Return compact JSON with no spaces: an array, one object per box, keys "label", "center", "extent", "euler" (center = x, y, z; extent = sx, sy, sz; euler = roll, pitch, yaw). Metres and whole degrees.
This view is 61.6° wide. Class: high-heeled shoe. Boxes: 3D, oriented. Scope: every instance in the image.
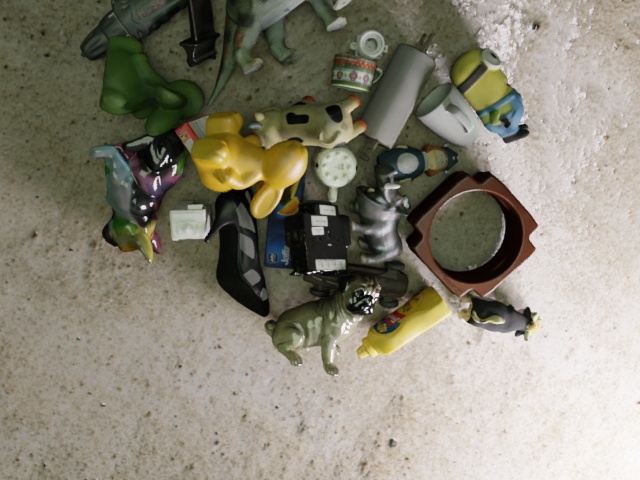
[{"label":"high-heeled shoe","center":[-0.133,0.020,1.012],"extent":[0.086,0.145,0.248],"euler":[3,135,34]}]

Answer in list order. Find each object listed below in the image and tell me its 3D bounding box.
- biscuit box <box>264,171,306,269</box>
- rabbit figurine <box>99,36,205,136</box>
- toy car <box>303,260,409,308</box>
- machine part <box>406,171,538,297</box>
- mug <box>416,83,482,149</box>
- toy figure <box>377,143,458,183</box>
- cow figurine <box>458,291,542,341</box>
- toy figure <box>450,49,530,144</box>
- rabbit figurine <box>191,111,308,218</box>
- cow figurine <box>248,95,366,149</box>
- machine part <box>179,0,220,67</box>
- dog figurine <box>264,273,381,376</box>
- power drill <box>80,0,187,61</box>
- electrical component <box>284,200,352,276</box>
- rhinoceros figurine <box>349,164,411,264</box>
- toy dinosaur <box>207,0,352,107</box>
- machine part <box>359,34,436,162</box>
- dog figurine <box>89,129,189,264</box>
[{"label":"biscuit box","center":[-0.064,-0.049,0.988],"extent":[0.063,0.059,0.202],"euler":[6,101,-4]},{"label":"rabbit figurine","center":[-0.272,-0.250,0.898],"extent":[0.170,0.159,0.121],"euler":[7,122,-26]},{"label":"toy car","center":[0.070,0.075,1.024],"extent":[0.202,0.053,0.089],"euler":[9,103,-5]},{"label":"machine part","center":[0.277,-0.013,0.998],"extent":[0.201,0.087,0.201],"euler":[-44,101,6]},{"label":"mug","center":[0.241,-0.213,0.952],"extent":[0.107,0.110,0.081],"euler":[38,92,-23]},{"label":"toy figure","center":[0.182,-0.141,0.985],"extent":[0.155,0.058,0.064],"euler":[-8,124,-3]},{"label":"cow figurine","center":[0.357,0.148,1.027],"extent":[0.167,0.098,0.068],"euler":[13,94,-5]},{"label":"toy figure","center":[0.303,-0.254,0.956],"extent":[0.089,0.082,0.180],"euler":[-32,103,2]},{"label":"rabbit figurine","center":[-0.104,-0.116,0.869],"extent":[0.173,0.122,0.162],"euler":[0,127,8]},{"label":"cow figurine","center":[-0.035,-0.193,0.922],"extent":[0.195,0.127,0.085],"euler":[10,129,32]},{"label":"machine part","center":[-0.202,-0.364,0.895],"extent":[0.039,0.084,0.138],"euler":[20,126,25]},{"label":"dog figurine","center":[0.003,0.126,0.979],"extent":[0.172,0.121,0.190],"euler":[16,110,-13]},{"label":"power drill","center":[-0.338,-0.437,0.891],"extent":[0.232,0.086,0.207],"euler":[-25,97,1]},{"label":"electrical component","center":[-0.002,-0.003,0.946],"extent":[0.115,0.058,0.134],"euler":[5,79,-43]},{"label":"rhinoceros figurine","center":[0.109,-0.042,0.965],"extent":[0.112,0.073,0.190],"euler":[-4,120,7]},{"label":"toy dinosaur","center":[-0.073,-0.407,0.895],"extent":[0.405,0.131,0.192],"euler":[-28,84,13]},{"label":"machine part","center":[0.132,-0.251,0.950],"extent":[0.079,0.079,0.243],"euler":[26,100,-7]},{"label":"dog figurine","center":[-0.304,-0.074,0.952],"extent":[0.192,0.108,0.219],"euler":[-15,106,-2]}]
